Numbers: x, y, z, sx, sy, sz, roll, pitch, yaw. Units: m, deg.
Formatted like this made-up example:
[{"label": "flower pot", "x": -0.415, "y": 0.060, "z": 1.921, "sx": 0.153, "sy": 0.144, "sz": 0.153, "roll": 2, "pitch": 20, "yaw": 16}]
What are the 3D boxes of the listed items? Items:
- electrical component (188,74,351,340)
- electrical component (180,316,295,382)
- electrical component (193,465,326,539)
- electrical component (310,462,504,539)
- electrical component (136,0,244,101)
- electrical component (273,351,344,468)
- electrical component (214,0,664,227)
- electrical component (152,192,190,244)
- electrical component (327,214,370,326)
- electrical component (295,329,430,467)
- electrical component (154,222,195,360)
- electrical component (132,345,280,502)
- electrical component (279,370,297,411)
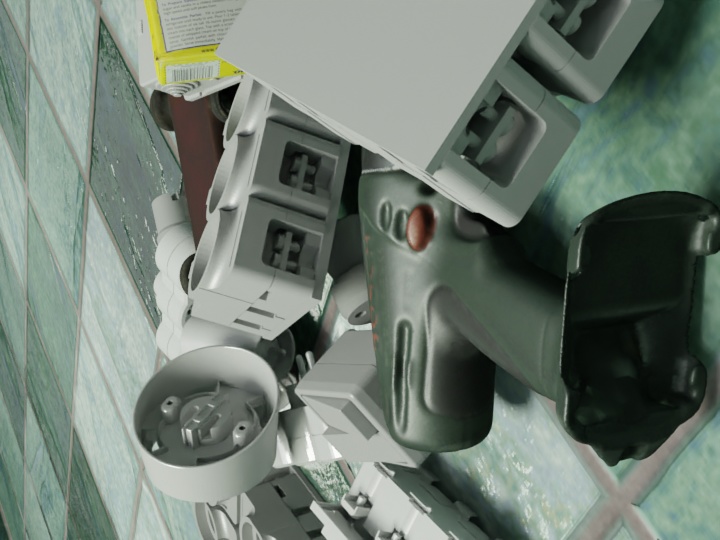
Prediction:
[{"label": "electrical component", "x": -0.054, "y": -0.046, "z": 0.648, "sx": 0.089, "sy": 0.062, "sz": 0.150, "roll": 142, "pitch": 142, "yaw": -60}, {"label": "electrical component", "x": -0.091, "y": 0.074, "z": 0.792, "sx": 0.077, "sy": 0.044, "sz": 0.079, "roll": 7, "pitch": 95, "yaw": 38}, {"label": "electrical component", "x": -0.081, "y": 0.209, "z": 0.883, "sx": 0.186, "sy": 0.060, "sz": 0.105, "roll": 43, "pitch": 137, "yaw": 47}, {"label": "electrical component", "x": 0.036, "y": 0.164, "z": 0.633, "sx": 0.121, "sy": 0.079, "sz": 0.063, "roll": 36, "pitch": 103, "yaw": 52}, {"label": "electrical component", "x": -0.112, "y": -0.173, "z": 0.744, "sx": 0.100, "sy": 0.048, "sz": 0.099, "roll": -11, "pitch": 80, "yaw": 43}, {"label": "electrical component", "x": -0.030, "y": 0.093, "z": 0.745, "sx": 0.138, "sy": 0.052, "sz": 0.073, "roll": -26, "pitch": 79, "yaw": 62}, {"label": "electrical component", "x": 0.025, "y": -0.101, "z": 0.457, "sx": 0.105, "sy": 0.060, "sz": 0.186, "roll": -57, "pitch": 38, "yaw": 3}, {"label": "electrical component", "x": -0.163, "y": -0.041, "z": 0.953, "sx": 0.040, "sy": 0.040, "sz": 0.046, "roll": -53, "pitch": 50, "yaw": 56}, {"label": "electrical component", "x": 0.000, "y": 0.000, "z": 0.657, "sx": 0.055, "sy": 0.045, "sz": 0.045, "roll": 64, "pitch": 150, "yaw": 23}, {"label": "electrical component", "x": 0.007, "y": 0.076, "z": 0.636, "sx": 0.061, "sy": 0.061, "sz": 0.096, "roll": 49, "pitch": 157, "yaw": -16}, {"label": "electrical component", "x": -0.154, "y": 0.018, "z": 0.936, "sx": 0.074, "sy": 0.052, "sz": 0.138, "roll": 39, "pitch": 136, "yaw": 37}, {"label": "electrical component", "x": -0.102, "y": 0.105, "z": 0.725, "sx": 0.099, "sy": 0.099, "sz": 0.064, "roll": 43, "pitch": 144, "yaw": 47}, {"label": "electrical component", "x": -0.088, "y": 0.090, "z": 0.863, "sx": 0.077, "sy": 0.044, "sz": 0.079, "roll": 46, "pitch": 140, "yaw": 45}]
